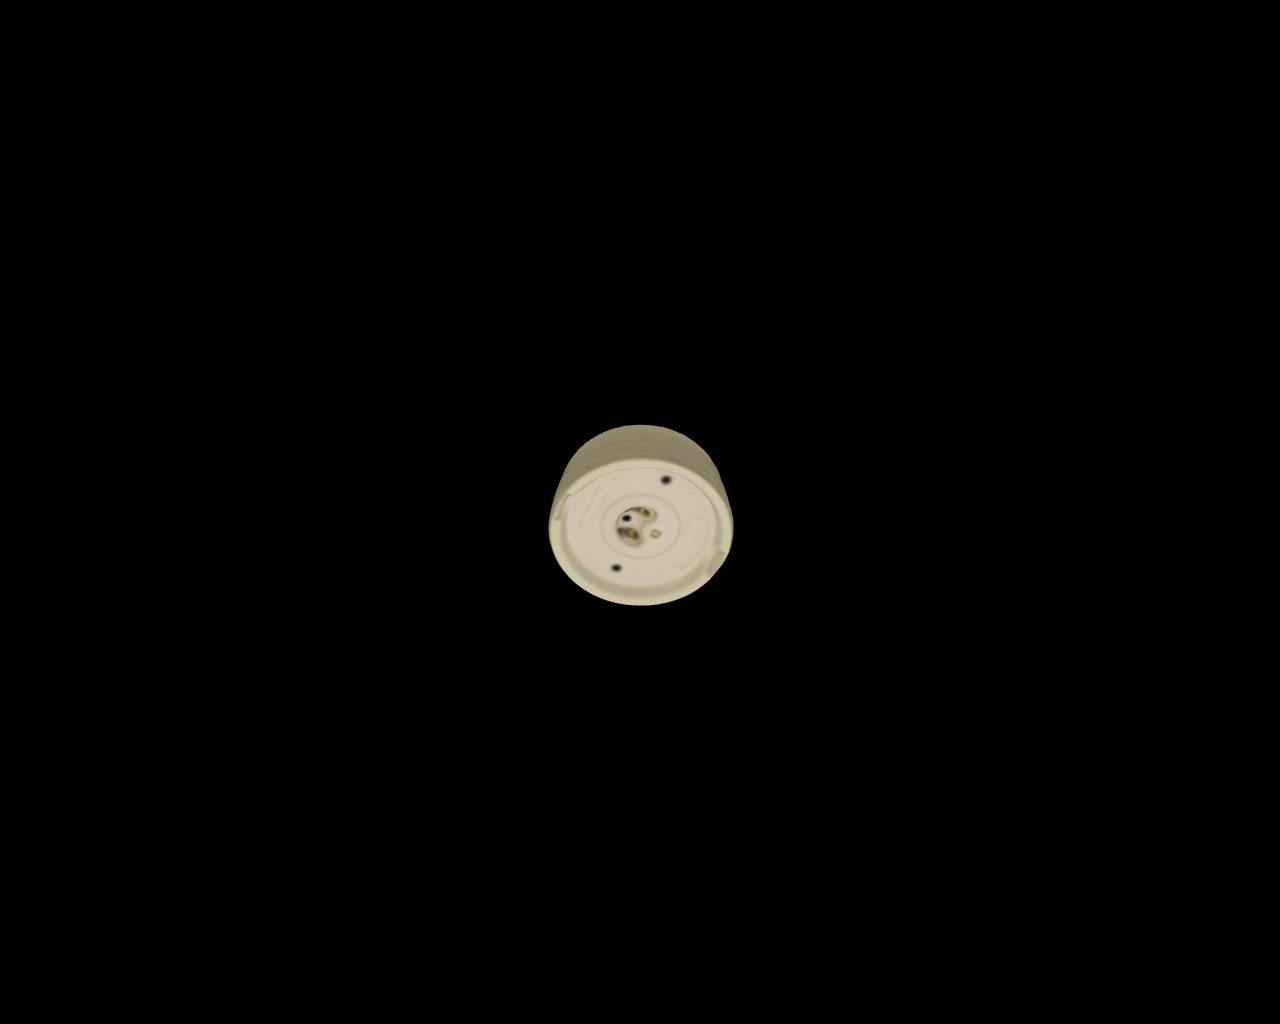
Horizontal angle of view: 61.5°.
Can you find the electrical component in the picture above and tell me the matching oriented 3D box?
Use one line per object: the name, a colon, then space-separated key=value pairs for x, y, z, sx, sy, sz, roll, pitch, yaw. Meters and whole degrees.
electrical component: x=0.001 y=-0.003 z=0.650 sx=0.108 sy=0.108 sz=0.060 roll=0 pitch=35 yaw=0
